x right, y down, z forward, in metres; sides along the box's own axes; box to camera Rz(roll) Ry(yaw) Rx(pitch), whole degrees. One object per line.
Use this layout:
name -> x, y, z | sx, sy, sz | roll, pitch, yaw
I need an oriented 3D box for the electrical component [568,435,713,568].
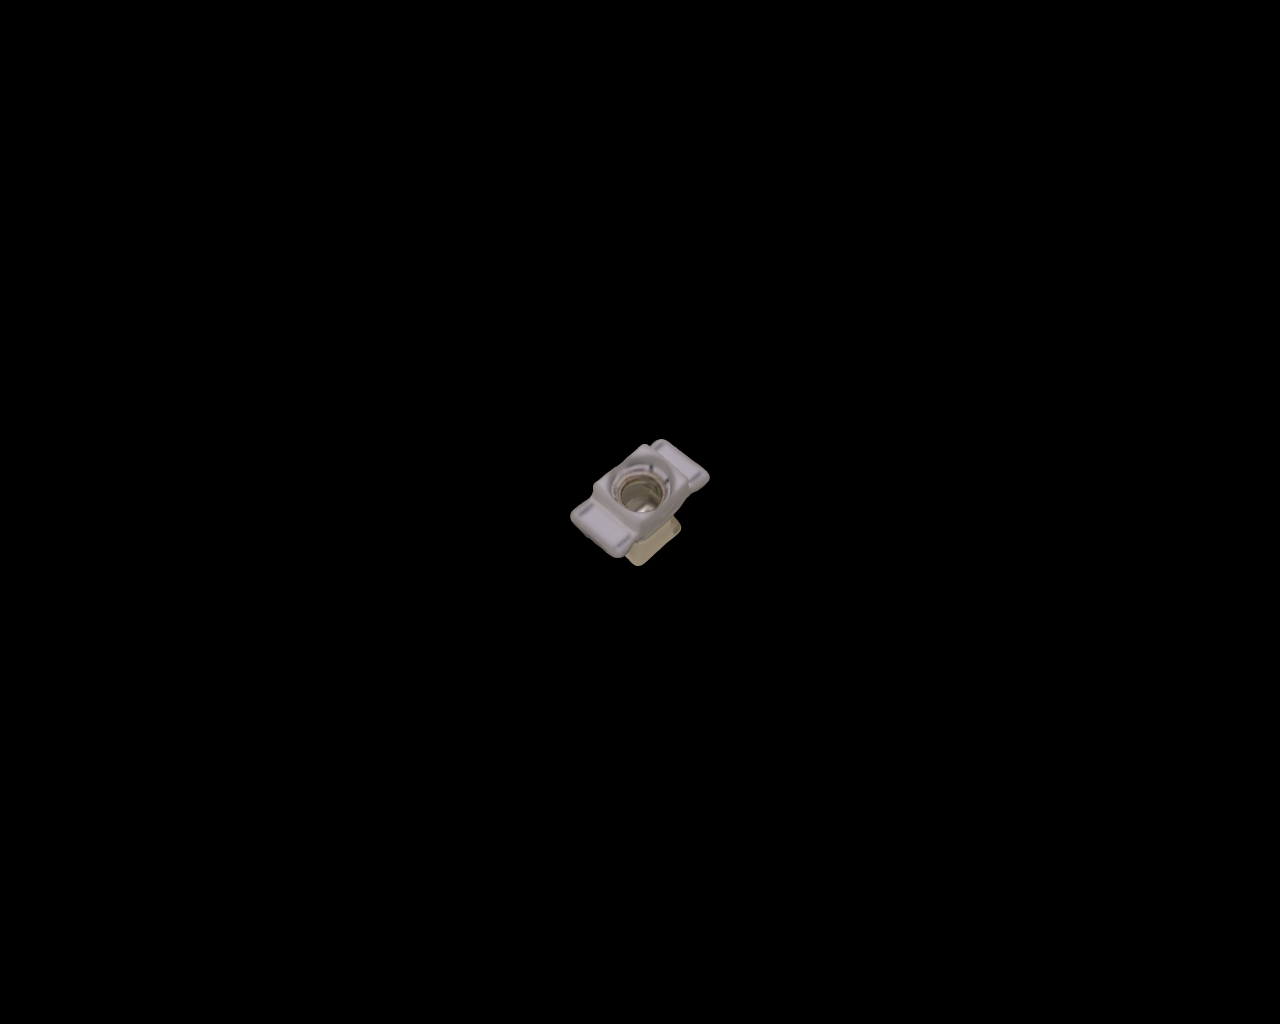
electrical component -> 0.001, -0.003, 0.650 | 0.081, 0.042, 0.063 | -39, -24, -22
